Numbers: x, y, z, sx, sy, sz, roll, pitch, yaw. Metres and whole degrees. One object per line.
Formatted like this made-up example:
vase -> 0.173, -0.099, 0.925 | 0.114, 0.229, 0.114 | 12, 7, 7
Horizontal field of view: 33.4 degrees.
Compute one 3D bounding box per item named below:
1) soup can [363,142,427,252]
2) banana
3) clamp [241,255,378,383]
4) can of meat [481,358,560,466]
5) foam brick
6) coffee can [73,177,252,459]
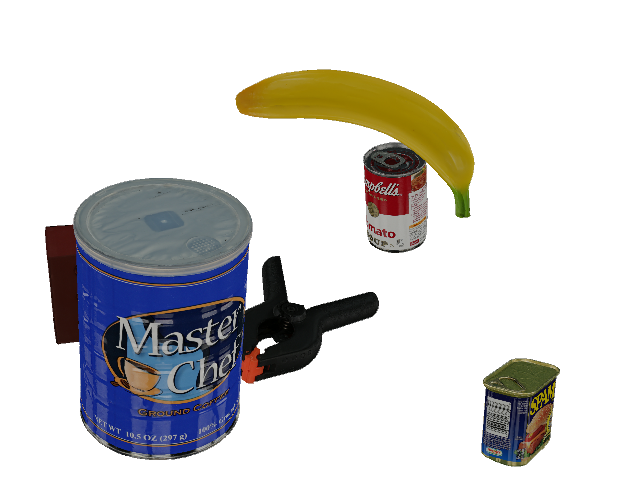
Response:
soup can -> 0.082, -0.046, 1.162 | 0.068, 0.102, 0.068 | -3, 35, 2
banana -> 0.038, -0.087, 0.792 | 0.198, 0.069, 0.037 | 26, 0, -3
clamp -> -0.035, 0.069, 0.981 | 0.120, 0.039, 0.171 | 20, 31, 26
can of meat -> 0.210, 0.181, 1.130 | 0.058, 0.084, 0.101 | 11, 16, 31
foam brick -> -0.184, 0.032, 0.830 | 0.053, 0.078, 0.051 | -6, 27, -13
coffee can -> -0.096, 0.047, 0.651 | 0.103, 0.140, 0.103 | 4, 31, -3
